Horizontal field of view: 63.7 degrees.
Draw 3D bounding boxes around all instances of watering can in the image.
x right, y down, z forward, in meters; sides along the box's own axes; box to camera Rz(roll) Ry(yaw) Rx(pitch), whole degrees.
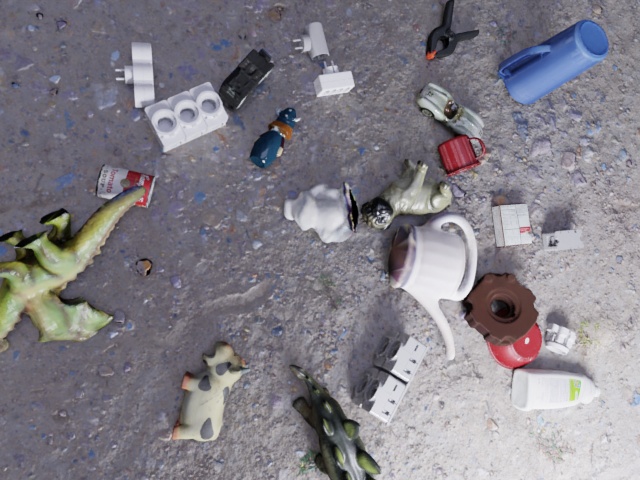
[{"bbox_3d":[0.263,0.096,1.215,0.224,0.103,0.350,13,82,-15],"label":"watering can"}]

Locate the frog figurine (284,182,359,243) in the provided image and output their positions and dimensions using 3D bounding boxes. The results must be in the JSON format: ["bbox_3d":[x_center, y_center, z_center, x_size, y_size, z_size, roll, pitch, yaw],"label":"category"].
[{"bbox_3d":[0.004,-0.059,1.165,0.159,0.124,0.137,-10,98,17],"label":"frog figurine"}]

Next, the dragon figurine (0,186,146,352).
[{"bbox_3d":[-0.485,0.078,0.985,0.413,0.123,0.239,-26,114,-15],"label":"dragon figurine"}]
